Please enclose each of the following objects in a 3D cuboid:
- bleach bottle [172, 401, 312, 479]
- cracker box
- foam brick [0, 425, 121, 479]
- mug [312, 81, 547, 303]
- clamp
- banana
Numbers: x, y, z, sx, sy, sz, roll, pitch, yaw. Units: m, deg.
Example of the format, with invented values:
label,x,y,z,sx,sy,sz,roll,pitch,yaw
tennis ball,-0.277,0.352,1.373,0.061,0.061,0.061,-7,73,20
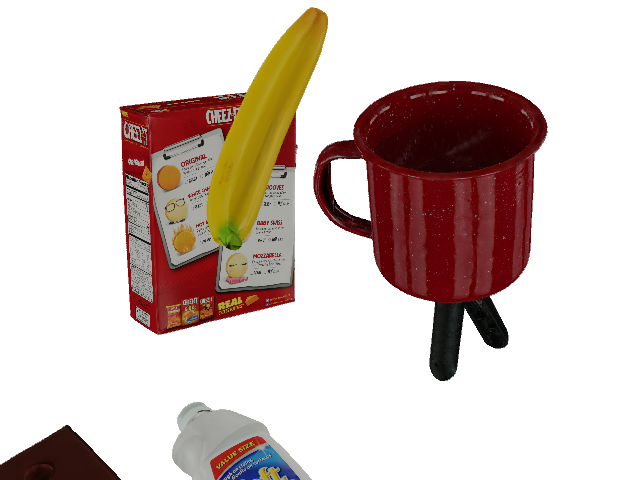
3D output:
label,x,y,z,sx,sy,sz,roll,pitch,yaw
bleach bottle,-0.052,0.202,0.793,0.102,0.068,0.251,-18,33,-24
cracker box,-0.107,-0.031,1.045,0.163,0.214,0.072,-12,20,-35
foam brick,-0.114,0.135,0.491,0.052,0.051,0.078,-30,43,-29
mug,0.054,-0.023,0.540,0.117,0.081,0.093,2,37,12
clamp,0.119,0.039,0.957,0.039,0.171,0.120,-11,13,33
banana,-0.039,-0.070,0.736,0.037,0.197,0.070,31,-28,-28
